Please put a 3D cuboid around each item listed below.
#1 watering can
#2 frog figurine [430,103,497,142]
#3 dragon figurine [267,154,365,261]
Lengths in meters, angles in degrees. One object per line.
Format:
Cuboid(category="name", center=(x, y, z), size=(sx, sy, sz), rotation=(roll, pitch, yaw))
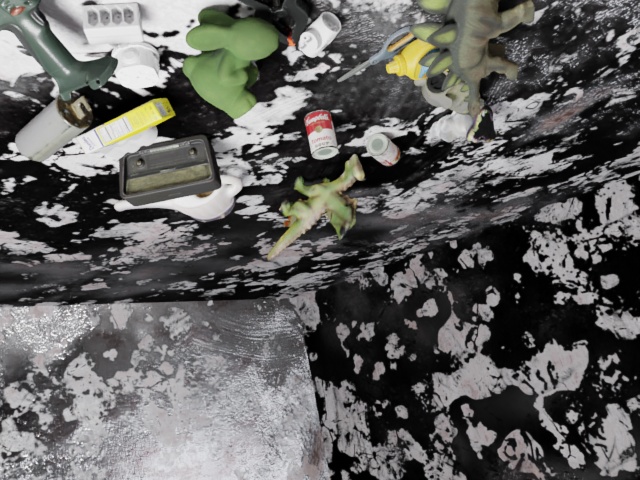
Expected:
Cuboid(category="watering can", center=(-0.382, -0.117, 1.475), size=(0.347, 0.105, 0.222), rotation=(-13, 165, 4))
Cuboid(category="frog figurine", center=(0.377, -0.319, 1.380), size=(0.139, 0.120, 0.161), rotation=(-29, -145, -27))
Cuboid(category="dragon figurine", center=(0.005, -0.078, 1.559), size=(0.121, 0.411, 0.245), rotation=(29, 178, -43))
